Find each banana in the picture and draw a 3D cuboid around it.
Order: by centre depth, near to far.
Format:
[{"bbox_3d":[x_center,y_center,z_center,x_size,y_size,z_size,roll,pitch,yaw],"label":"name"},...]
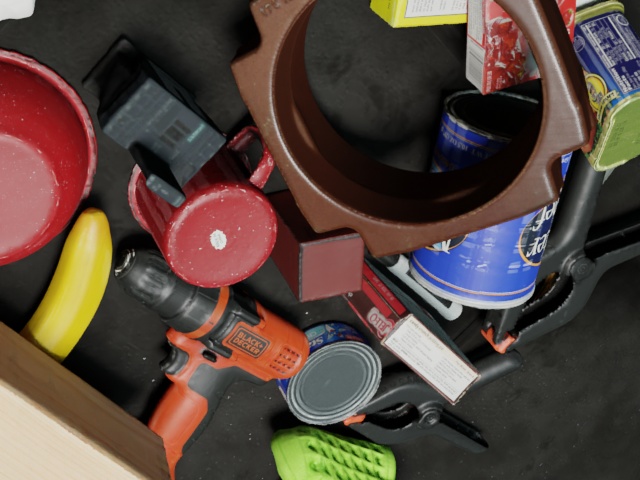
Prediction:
[{"bbox_3d":[-0.201,0.063,0.761,0.198,0.037,0.069,-48,149,6],"label":"banana"}]

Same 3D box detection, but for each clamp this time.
[{"bbox_3d":[0.212,0.007,0.906,0.210,0.036,0.164,-43,127,6],"label":"clamp"},{"bbox_3d":[0.101,0.141,0.958,0.171,0.039,0.120,7,115,-28],"label":"clamp"}]

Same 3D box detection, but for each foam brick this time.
[{"bbox_3d":[-0.005,0.001,0.797,0.053,0.078,0.051,-11,125,-17],"label":"foam brick"}]

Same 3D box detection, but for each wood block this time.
[{"bbox_3d":[-0.206,0.132,0.721,0.091,0.090,0.206,-45,117,6],"label":"wood block"}]

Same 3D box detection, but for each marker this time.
[{"bbox_3d":[0.079,0.032,0.892,0.020,0.020,0.121,-46,128,7],"label":"marker"}]

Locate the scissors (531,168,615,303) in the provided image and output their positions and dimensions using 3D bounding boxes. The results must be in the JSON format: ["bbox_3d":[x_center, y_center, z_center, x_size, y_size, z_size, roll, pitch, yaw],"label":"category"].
[{"bbox_3d":[0.196,-0.014,0.921,0.096,0.016,0.202,9,115,-30],"label":"scissors"}]

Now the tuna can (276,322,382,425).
[{"bbox_3d":[0.007,0.112,0.899,0.086,0.034,0.086,-12,124,-18],"label":"tuna can"}]

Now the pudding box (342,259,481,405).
[{"bbox_3d":[0.071,0.074,0.870,0.039,0.090,0.113,-46,128,6],"label":"pudding box"}]

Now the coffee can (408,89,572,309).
[{"bbox_3d":[0.131,-0.032,0.824,0.102,0.103,0.140,-4,121,-23],"label":"coffee can"}]

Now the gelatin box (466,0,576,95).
[{"bbox_3d":[0.141,-0.153,0.744,0.073,0.030,0.089,-18,134,-14],"label":"gelatin box"}]

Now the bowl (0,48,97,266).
[{"bbox_3d":[-0.218,-0.039,0.686,0.162,0.055,0.162,-12,124,-18],"label":"bowl"}]

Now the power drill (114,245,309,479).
[{"bbox_3d":[-0.122,0.106,0.820,0.184,0.057,0.188,34,102,-35],"label":"power drill"}]

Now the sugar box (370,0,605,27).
[{"bbox_3d":[0.127,-0.204,0.751,0.176,0.048,0.093,-9,125,-24],"label":"sugar box"}]

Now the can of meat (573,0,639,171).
[{"bbox_3d":[0.215,-0.113,0.800,0.057,0.084,0.102,-20,154,-8],"label":"can of meat"}]

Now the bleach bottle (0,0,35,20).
[{"bbox_3d":[-0.259,-0.117,0.614,0.250,0.068,0.102,-27,128,-10],"label":"bleach bottle"}]

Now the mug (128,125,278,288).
[{"bbox_3d":[-0.071,-0.028,0.744,0.117,0.082,0.093,-47,127,8],"label":"mug"}]
